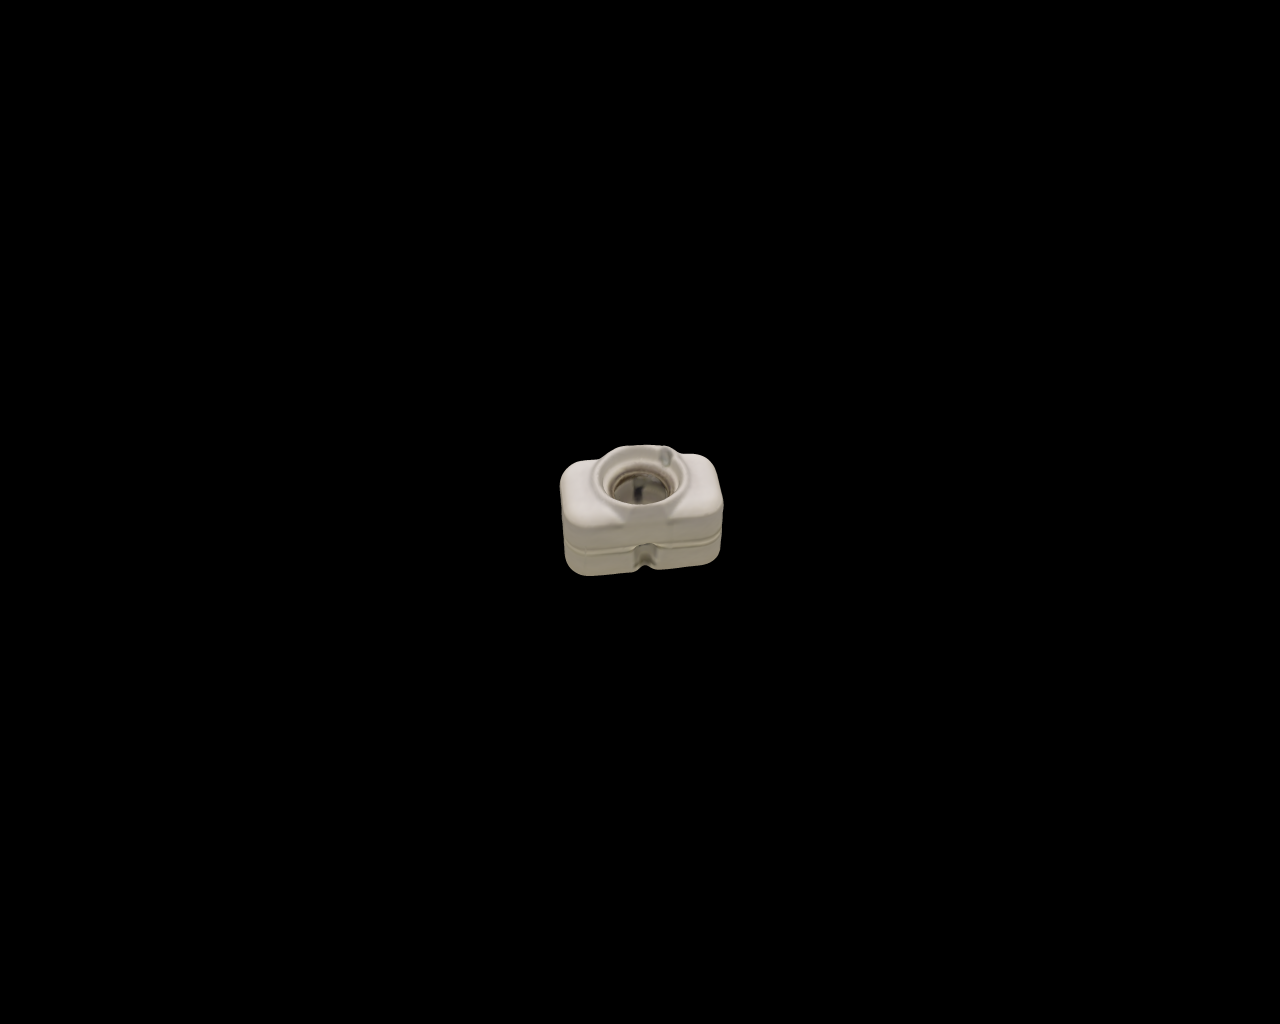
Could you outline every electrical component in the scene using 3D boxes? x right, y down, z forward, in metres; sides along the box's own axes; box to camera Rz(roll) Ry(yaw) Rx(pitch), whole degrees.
[{"bbox_3d":[0.001,-0.003,0.650,0.095,0.054,0.059,-4,-43,-4],"label":"electrical component"}]
